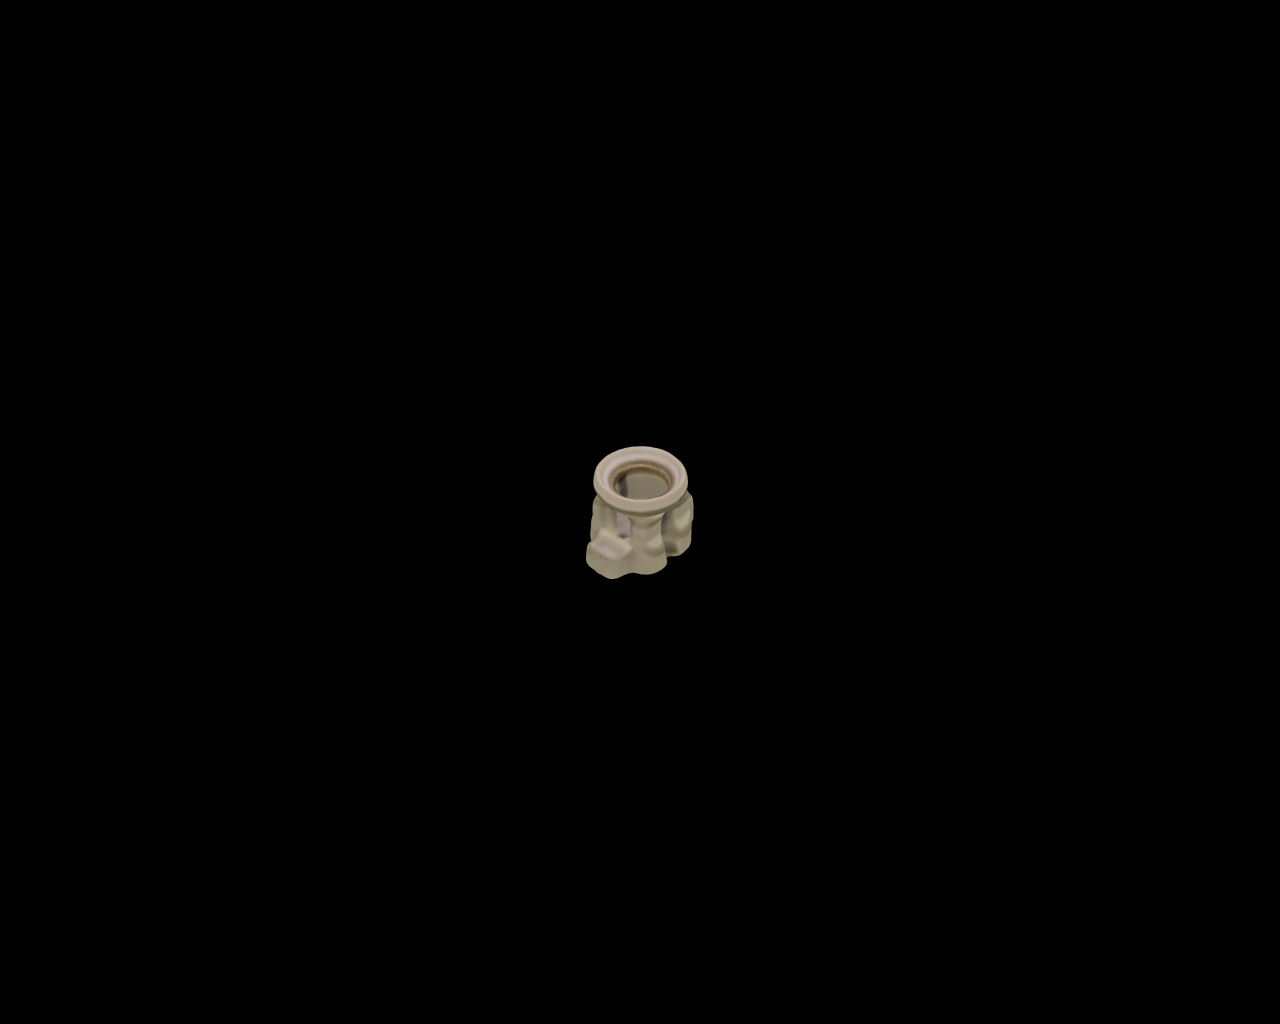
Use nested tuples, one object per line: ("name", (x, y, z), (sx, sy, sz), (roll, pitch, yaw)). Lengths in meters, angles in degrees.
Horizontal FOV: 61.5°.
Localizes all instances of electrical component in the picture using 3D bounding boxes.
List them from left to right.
("electrical component", (0.001, -0.003, 0.650), (0.058, 0.056, 0.078), (31, 49, 31))
